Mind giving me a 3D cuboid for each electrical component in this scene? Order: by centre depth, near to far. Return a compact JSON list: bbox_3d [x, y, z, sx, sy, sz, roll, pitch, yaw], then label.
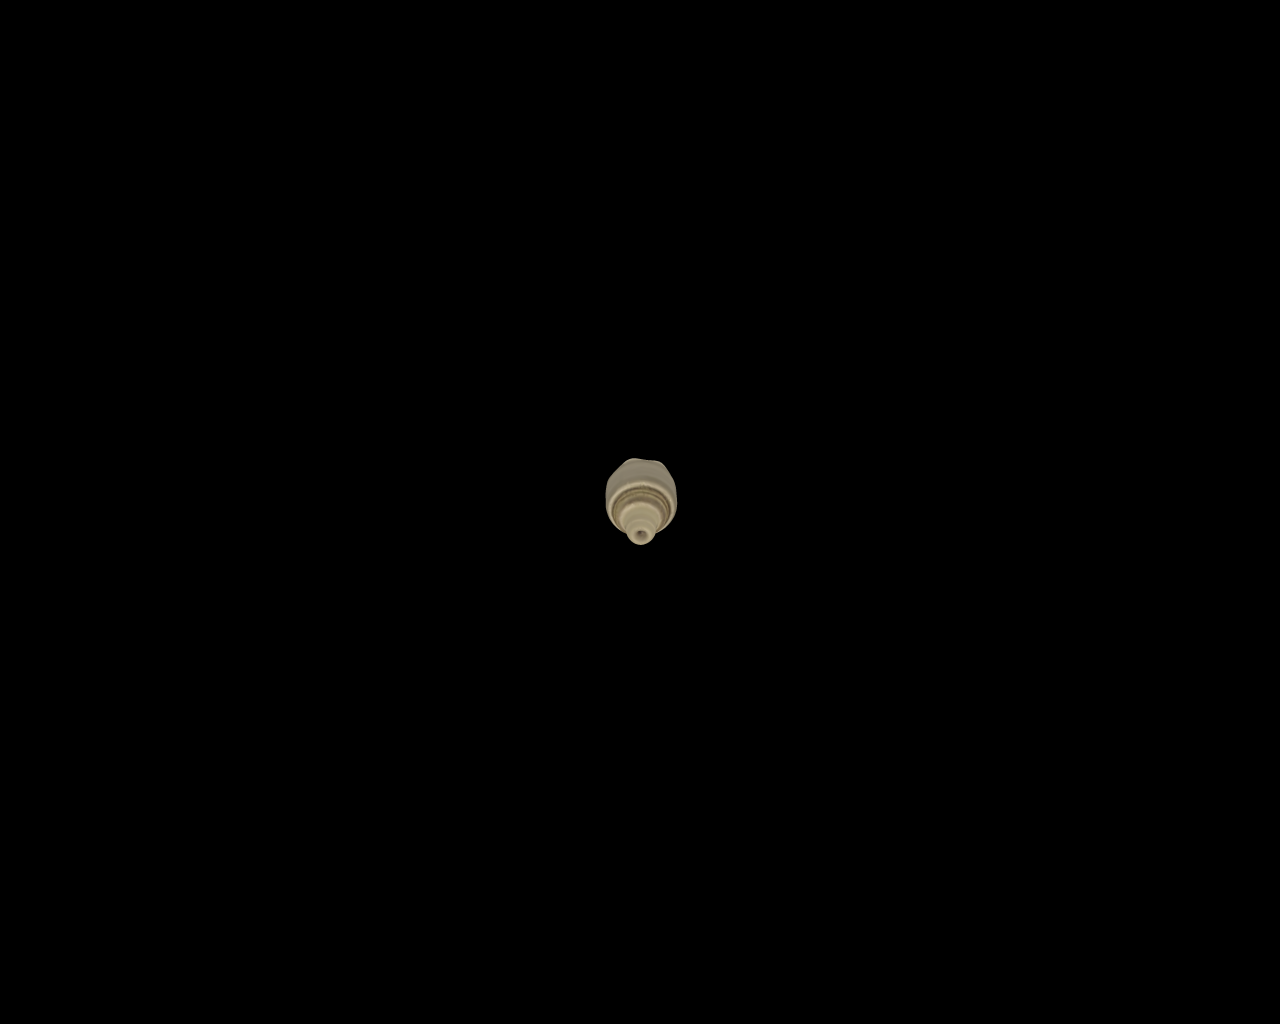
[{"bbox_3d":[0.001,-0.003,0.650,0.043,0.043,0.062,0,34,0],"label":"electrical component"}]
